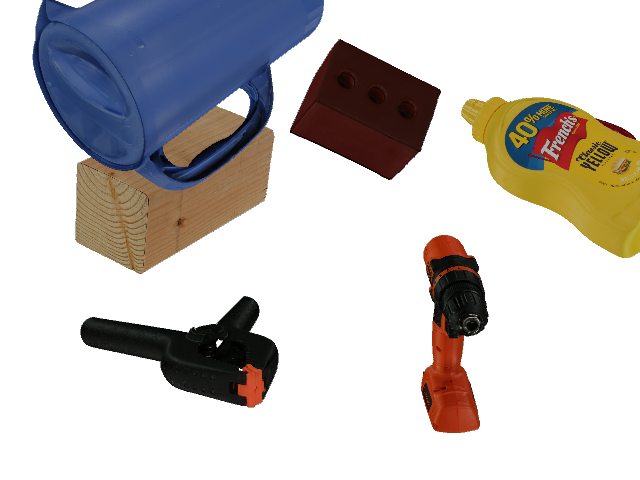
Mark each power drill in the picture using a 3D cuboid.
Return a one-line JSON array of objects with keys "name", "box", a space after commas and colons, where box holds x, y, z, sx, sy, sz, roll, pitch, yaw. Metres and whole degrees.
[{"name": "power drill", "box": [0.143, 0.107, 1.137, 0.057, 0.188, 0.184, -1, 24, -1]}]

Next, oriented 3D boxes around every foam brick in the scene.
[{"name": "foam brick", "box": [0.029, -0.085, 0.704, 0.078, 0.053, 0.051, 24, -24, -9]}]

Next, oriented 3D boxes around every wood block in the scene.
[{"name": "wood block", "box": [-0.145, -0.058, 1.091, 0.090, 0.091, 0.205, 25, 34, 23]}]

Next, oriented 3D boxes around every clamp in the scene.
[{"name": "clamp", "box": [-0.087, 0.087, 0.886, 0.164, 0.036, 0.210, -10, 16, -32]}]

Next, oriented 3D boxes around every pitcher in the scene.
[{"name": "pitcher", "box": [-0.105, -0.163, 0.905, 0.145, 0.149, 0.242, 27, 50, 32]}]

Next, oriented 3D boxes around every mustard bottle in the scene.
[{"name": "mustard bottle", "box": [0.194, -0.066, 0.861, 0.192, 0.058, 0.096, 34, 63, 30]}]

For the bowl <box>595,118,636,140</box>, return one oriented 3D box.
[{"name": "bowl", "box": [0.260, -0.099, 1.174, 0.162, 0.055, 0.162, 6, 22, -3]}]
